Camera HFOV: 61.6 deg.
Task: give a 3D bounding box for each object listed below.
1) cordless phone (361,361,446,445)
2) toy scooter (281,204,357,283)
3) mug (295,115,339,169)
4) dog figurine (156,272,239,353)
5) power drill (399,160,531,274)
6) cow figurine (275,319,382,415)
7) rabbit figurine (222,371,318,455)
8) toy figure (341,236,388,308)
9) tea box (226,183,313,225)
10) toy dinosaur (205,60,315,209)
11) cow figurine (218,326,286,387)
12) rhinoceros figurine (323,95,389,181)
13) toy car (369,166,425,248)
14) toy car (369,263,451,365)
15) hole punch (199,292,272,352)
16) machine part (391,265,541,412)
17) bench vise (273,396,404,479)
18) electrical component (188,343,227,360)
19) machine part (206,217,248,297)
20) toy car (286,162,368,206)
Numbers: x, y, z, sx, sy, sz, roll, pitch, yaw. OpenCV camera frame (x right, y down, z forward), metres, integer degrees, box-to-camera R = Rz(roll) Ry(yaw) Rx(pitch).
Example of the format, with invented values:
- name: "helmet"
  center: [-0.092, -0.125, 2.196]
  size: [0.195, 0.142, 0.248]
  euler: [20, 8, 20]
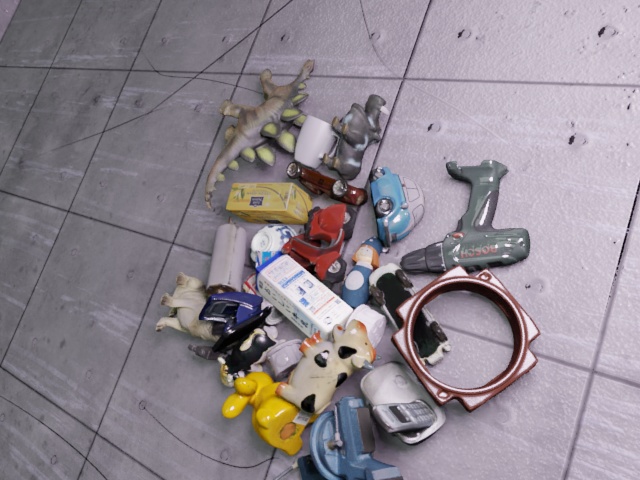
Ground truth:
- name: "cordless phone"
  center: [0.114, 0.268, 0.887]
  size: [0.088, 0.184, 0.147]
  euler: [-50, 55, 11]
- name: "toy scooter"
  center: [-0.002, -0.003, 1.086]
  size: [0.135, 0.075, 0.184]
  euler: [12, 58, 5]
- name: "mug"
  center: [-0.003, -0.213, 1.213]
  size: [0.110, 0.080, 0.107]
  euler: [31, 102, 28]
- name: "dog figurine"
  center: [-0.250, 0.163, 1.219]
  size: [0.191, 0.121, 0.172]
  euler: [18, 38, 1]
- name: "power drill"
  center: [0.261, -0.040, 0.982]
  size: [0.232, 0.086, 0.207]
  euler: [-1, 67, 29]
- name: "cow figurine"
  center: [0.021, 0.224, 0.950]
  size: [0.127, 0.085, 0.194]
  euler: [34, 104, 13]
- name: "rabbit figurine"
  center: [-0.109, 0.317, 1.039]
  size: [0.173, 0.162, 0.121]
  euler: [39, 106, 53]
- name: "toy figure"
  center: [0.087, 0.060, 1.062]
  size: [0.064, 0.058, 0.154]
  euler: [19, 79, 3]
- name: "tea box"
  center: [-0.113, -0.081, 1.210]
  size: [0.170, 0.098, 0.068]
  euler: [1, 72, 33]
- name: "toy dinosaur"
  center: [-0.143, -0.264, 1.259]
  size: [0.199, 0.105, 0.471]
  euler: [27, 70, 32]
- name: "cow figurine"
  center: [-0.155, 0.245, 1.111]
  size: [0.167, 0.098, 0.068]
  euler: [-43, 62, 10]
- name: "rhinoceros figurine"
  center: [0.081, -0.219, 1.143]
  size: [0.190, 0.112, 0.073]
  euler: [-68, 26, 8]
- name: "toy car"
  center: [0.154, -0.070, 1.054]
  size: [0.103, 0.109, 0.162]
  euler: [-7, 55, 5]
- name: "toy car"
  center: [0.161, 0.134, 0.980]
  size: [0.073, 0.056, 0.202]
  euler: [-34, 68, 8]
- name: "hole punch"
  center: [-0.175, 0.152, 1.082]
  size: [0.092, 0.116, 0.142]
  euler: [55, 140, 17]
- name: "machine part"
  center: [0.234, 0.158, 0.877]
  size: [0.201, 0.087, 0.201]
  euler: [-35, 69, -1]
- name: "bench vise"
  center: [0.035, 0.396, 0.930]
  size: [0.240, 0.129, 0.223]
  euler: [-33, 69, 43]
- name: "electrical component"
  center: [-0.241, 0.248, 1.179]
  size: [0.094, 0.063, 0.021]
  euler: [14, 84, 33]
- name: "machine part"
  center: [-0.207, 0.051, 1.204]
  size: [0.079, 0.079, 0.243]
  euler: [-20, 49, 24]
- name: "toy car"
  center: [0.011, -0.118, 1.153]
  size: [0.202, 0.089, 0.053]
  euler: [24, 99, 36]
